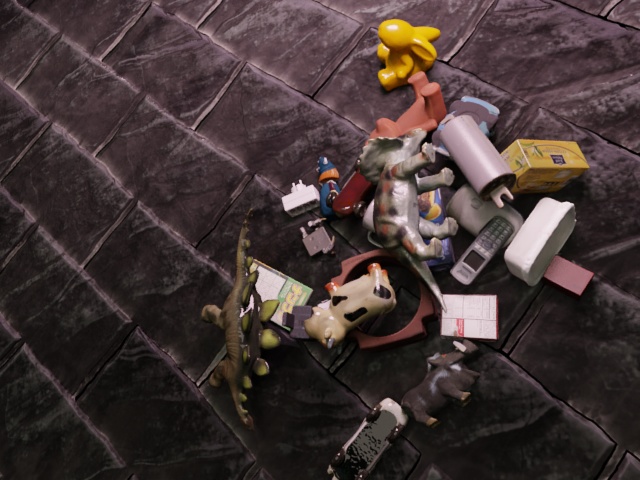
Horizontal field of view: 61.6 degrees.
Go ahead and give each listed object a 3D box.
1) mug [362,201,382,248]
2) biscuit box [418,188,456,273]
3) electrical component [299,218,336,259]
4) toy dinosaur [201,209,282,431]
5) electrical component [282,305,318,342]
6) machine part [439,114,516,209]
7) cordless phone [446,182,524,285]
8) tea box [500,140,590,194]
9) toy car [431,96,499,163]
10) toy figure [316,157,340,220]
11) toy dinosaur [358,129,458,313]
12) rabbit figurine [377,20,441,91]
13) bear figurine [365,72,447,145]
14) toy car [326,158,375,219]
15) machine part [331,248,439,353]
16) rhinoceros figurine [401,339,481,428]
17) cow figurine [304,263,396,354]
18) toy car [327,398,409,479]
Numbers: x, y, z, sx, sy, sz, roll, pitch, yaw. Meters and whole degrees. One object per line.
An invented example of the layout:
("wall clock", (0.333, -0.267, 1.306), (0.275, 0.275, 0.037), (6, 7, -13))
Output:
("mug", (0.154, -0.030, 1.188), (0.107, 0.081, 0.109), (28, 108, 22))
("biscuit box", (0.245, -0.033, 1.160), (0.059, 0.062, 0.202), (-13, 68, 17))
("electrical component", (-0.003, -0.002, 1.252), (0.078, 0.045, 0.102), (-26, 65, 9))
("toy dinosaur", (-0.167, 0.173, 1.175), (0.199, 0.105, 0.471), (-23, 70, 47))
("electrical component", (-0.037, 0.178, 1.162), (0.048, 0.119, 0.075), (-2, 69, 20))
("machine part", (0.302, -0.160, 1.037), (0.079, 0.079, 0.243), (-28, 55, 9))
("cordless phone", (0.303, -0.014, 1.086), (0.147, 0.088, 0.184), (38, 90, 6))
("tea box", (0.430, -0.143, 1.062), (0.098, 0.169, 0.068), (-49, 50, 52))
("toy car", (0.316, -0.224, 1.175), (0.109, 0.102, 0.161), (30, 75, 27))
("toy figure", (0.022, -0.124, 1.276), (0.064, 0.057, 0.154), (-19, 68, 40))
("toy dinosaur", (0.167, -0.058, 1.086), (0.192, 0.131, 0.404), (-9, 73, 44))
("rabbit figurine", (0.196, -0.443, 1.259), (0.163, 0.173, 0.122), (5, 70, 26))
("bear figurine", (0.186, -0.274, 1.234), (0.196, 0.131, 0.120), (-26, 36, 7))
("toy car", (0.093, -0.121, 1.229), (0.089, 0.053, 0.202), (18, 50, 25))
("machine part", (0.136, 0.126, 1.134), (0.202, 0.087, 0.201), (-19, 66, 15))
("rhinoceros figurine", (0.244, 0.280, 1.053), (0.190, 0.073, 0.112), (-46, 57, 1))
("cow figurine", (0.059, 0.142, 1.067), (0.195, 0.085, 0.127), (-26, 59, 10))
("toy car", (0.096, 0.408, 1.070), (0.074, 0.056, 0.201), (38, 89, 20))
